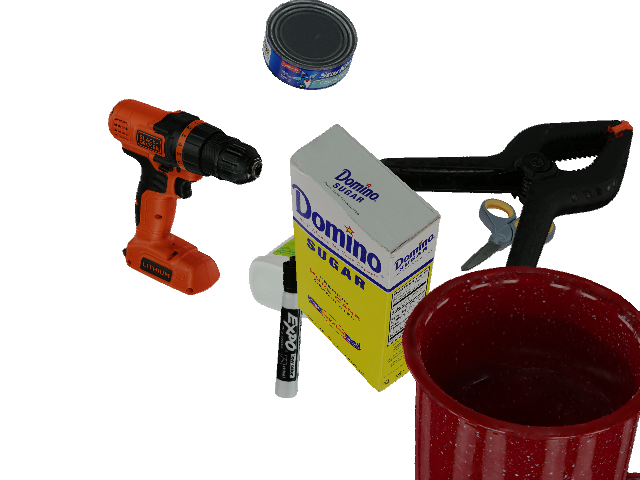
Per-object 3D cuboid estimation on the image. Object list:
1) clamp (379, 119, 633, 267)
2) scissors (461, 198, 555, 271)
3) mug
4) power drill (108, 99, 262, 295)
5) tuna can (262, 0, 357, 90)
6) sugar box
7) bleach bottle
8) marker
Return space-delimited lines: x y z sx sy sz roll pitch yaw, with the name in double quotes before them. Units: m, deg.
"clamp" 0.164 -0.038 0.806 0.209 0.036 0.165 -19 46 -20
"scissors" 0.182 -0.009 1.162 0.201 0.016 0.096 -13 39 -44
"mug" 0.089 0.071 0.405 0.117 0.081 0.093 5 36 11
"power drill" -0.140 -0.041 1.103 0.185 0.188 0.057 24 34 29
"tuna can" -0.011 -0.182 0.994 0.086 0.086 0.034 0 -32 -11
"sugar box" 0.025 0.017 0.680 0.048 0.093 0.176 -36 -28 -19
"bleach bottle" 0.020 0.002 1.331 0.103 0.068 0.250 16 35 26
"marker" -0.025 0.071 0.879 0.020 0.121 0.020 4 17 -1
